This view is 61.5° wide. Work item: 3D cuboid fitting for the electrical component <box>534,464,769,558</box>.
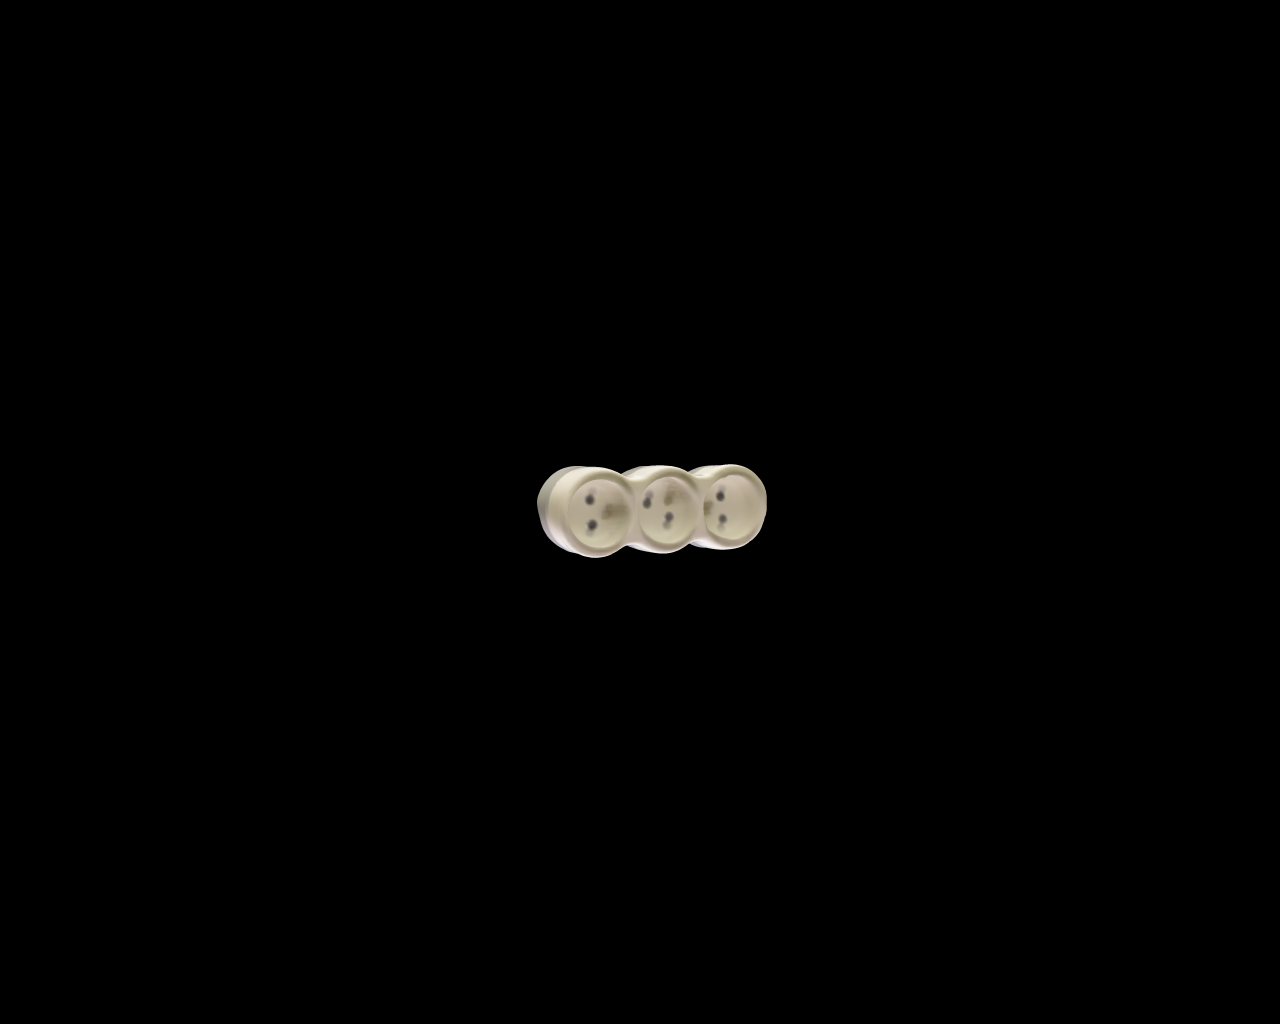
[{"bbox_3d":[0.001,-0.003,0.650,0.138,0.052,0.073,-2,4,-27],"label":"electrical component"}]
